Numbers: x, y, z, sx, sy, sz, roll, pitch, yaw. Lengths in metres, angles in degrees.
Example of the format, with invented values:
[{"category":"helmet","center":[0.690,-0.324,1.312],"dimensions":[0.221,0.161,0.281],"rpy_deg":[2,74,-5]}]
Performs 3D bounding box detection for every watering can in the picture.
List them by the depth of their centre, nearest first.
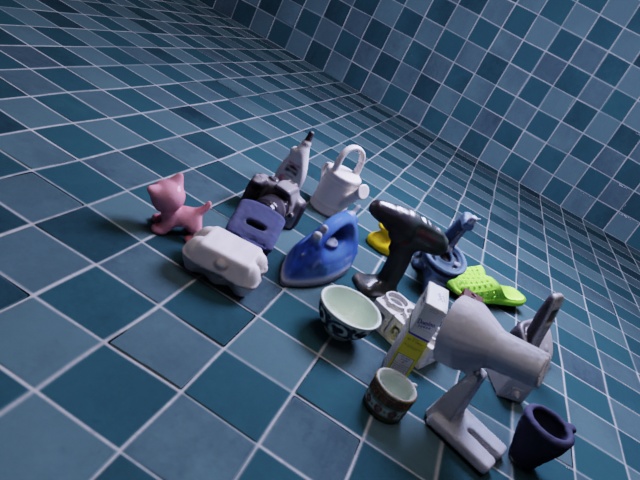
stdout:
[{"category":"watering can","center":[0.063,-0.157,1.500],"dimensions":[0.172,0.194,0.101],"rpy_deg":[37,26,19]}]

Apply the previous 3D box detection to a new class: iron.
[{"category":"iron","center":[0.011,0.004,1.197],"dimensions":[0.118,0.141,0.259],"rpy_deg":[34,25,13]}]

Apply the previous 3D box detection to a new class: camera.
[{"category":"camera","center":[-0.114,-0.089,1.298],"dimensions":[0.143,0.100,0.137],"rpy_deg":[32,25,8]}]

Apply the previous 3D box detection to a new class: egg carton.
[{"category":"egg carton","center":[-0.170,0.036,1.033],"dimensions":[0.150,0.069,0.107],"rpy_deg":[27,24,-2]}]

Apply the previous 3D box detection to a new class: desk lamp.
[{"category":"desk lamp","center":[0.263,0.227,0.942],"dimensions":[0.202,0.213,0.118],"rpy_deg":[41,27,26]}]

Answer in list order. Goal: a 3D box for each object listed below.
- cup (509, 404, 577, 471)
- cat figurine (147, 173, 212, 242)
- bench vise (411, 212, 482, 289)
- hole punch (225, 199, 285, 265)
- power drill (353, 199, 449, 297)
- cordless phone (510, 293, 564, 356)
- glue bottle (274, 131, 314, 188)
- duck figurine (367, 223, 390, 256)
[{"category":"cup","center":[0.376,0.344,0.977],"dimensions":[0.118,0.095,0.091],"rpy_deg":[12,29,-31]},{"category":"cat figurine","center":[-0.267,-0.066,1.072],"dimensions":[0.128,0.117,0.067],"rpy_deg":[17,27,-24]},{"category":"bench vise","center":[0.301,0.004,1.405],"dimensions":[0.122,0.219,0.207],"rpy_deg":[16,27,-25]},{"category":"hole punch","center":[-0.132,-0.016,1.149],"dimensions":[0.109,0.091,0.101],"rpy_deg":[25,25,-6]},{"category":"power drill","center":[0.160,0.024,1.234],"dimensions":[0.230,0.208,0.075],"rpy_deg":[12,29,-32]},{"category":"cordless phone","center":[0.508,0.196,1.291],"dimensions":[0.148,0.185,0.094],"rpy_deg":[-3,38,-48]},{"category":"glue bottle","center":[-0.058,-0.210,1.504],"dimensions":[0.078,0.173,0.037],"rpy_deg":[29,24,2]},{"category":"duck figurine","center":[0.183,-0.011,1.473],"dimensions":[0.104,0.086,0.077],"rpy_deg":[29,24,3]}]
